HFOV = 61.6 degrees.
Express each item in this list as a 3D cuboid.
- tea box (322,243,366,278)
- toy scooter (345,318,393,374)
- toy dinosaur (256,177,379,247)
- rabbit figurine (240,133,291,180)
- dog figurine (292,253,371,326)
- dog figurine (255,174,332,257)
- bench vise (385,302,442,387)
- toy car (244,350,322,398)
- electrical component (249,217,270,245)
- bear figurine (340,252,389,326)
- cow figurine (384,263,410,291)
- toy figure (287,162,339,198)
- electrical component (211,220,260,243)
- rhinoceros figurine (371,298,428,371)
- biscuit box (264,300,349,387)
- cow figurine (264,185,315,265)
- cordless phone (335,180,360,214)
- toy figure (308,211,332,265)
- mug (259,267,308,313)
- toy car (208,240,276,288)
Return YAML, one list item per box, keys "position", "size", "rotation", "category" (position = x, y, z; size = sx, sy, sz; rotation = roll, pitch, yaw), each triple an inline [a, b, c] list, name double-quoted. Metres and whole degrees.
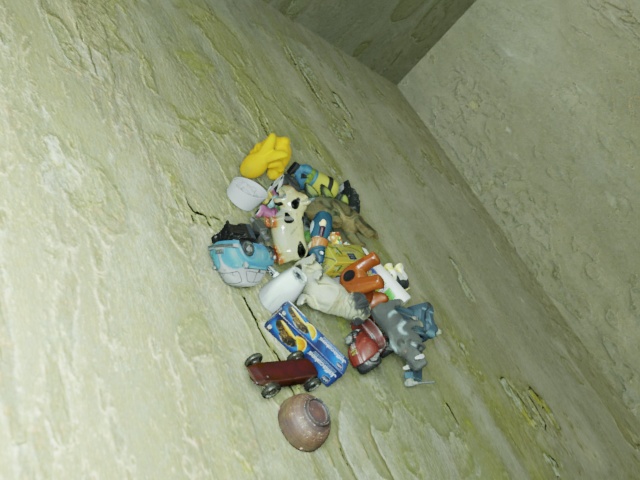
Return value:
- position: [0.052, 0.064, 1.499]
  size: [0.169, 0.098, 0.068]
  rotation: [0, 52, -51]
  category: "tea box"
- position: [0.112, 0.251, 1.350]
  size: [0.135, 0.075, 0.184]
  rotation: [57, 27, 9]
  category: "toy scooter"
- position: [0.015, -0.082, 1.653]
  size: [0.471, 0.105, 0.199]
  rotation: [19, 31, -39]
  category: "toy dinosaur"
- position: [-0.158, -0.234, 1.584]
  size: [0.173, 0.162, 0.122]
  rotation: [-37, 95, -45]
  category: "rabbit figurine"
- position: [0.024, 0.131, 1.349]
  size: [0.190, 0.121, 0.172]
  rotation: [29, 18, -30]
  category: "dog figurine"
- position: [-0.061, -0.056, 1.487]
  size: [0.219, 0.108, 0.191]
  rotation: [40, 47, -20]
  category: "dog figurine"
- position: [0.256, 0.284, 1.474]
  size: [0.223, 0.129, 0.240]
  rotation: [33, 50, -46]
  category: "bench vise"
- position: [-0.076, 0.273, 1.091]
  size: [0.202, 0.053, 0.089]
  rotation: [10, 39, -54]
  category: "toy car"
- position: [-0.155, -0.016, 1.358]
  size: [0.021, 0.063, 0.094]
  rotation: [-12, 45, -34]
  category: "electrical component"
- position: [0.140, 0.143, 1.444]
  size: [0.195, 0.132, 0.120]
  rotation: [49, 26, -36]
  category: "bear figurine"
- position: [0.218, 0.126, 1.683]
  size: [0.167, 0.068, 0.098]
  rotation: [2, 56, -52]
  category: "cow figurine"
- position: [-0.019, -0.191, 1.754]
  size: [0.180, 0.089, 0.082]
  rotation: [36, 34, -23]
  category: "toy figure"
- position: [-0.191, -0.001, 1.282]
  size: [0.119, 0.075, 0.048]
  rotation: [17, 39, -49]
  category: "electrical component"
- position: [0.203, 0.234, 1.337]
  size: [0.112, 0.073, 0.190]
  rotation: [-16, 65, -49]
  category: "rhinoceros figurine"
- position: [-0.028, 0.232, 1.202]
  size: [0.202, 0.063, 0.059]
  rotation: [44, 29, -3]
  category: "biscuit box"
- position: [-0.073, -0.043, 1.362]
  size: [0.127, 0.085, 0.194]
  rotation: [-10, 94, -27]
  category: "cow figurine"
- position: [0.118, -0.102, 1.855]
  size: [0.184, 0.089, 0.147]
  rotation: [44, 25, -27]
  category: "cordless phone"
- position: [-0.002, -0.003, 1.404]
  size: [0.064, 0.058, 0.154]
  rotation: [58, 35, -47]
  category: "toy figure"
- position: [-0.074, 0.110, 1.256]
  size: [0.081, 0.107, 0.109]
  rotation: [49, 30, 3]
  category: "mug"
- position: [-0.175, 0.057, 1.206]
  size: [0.161, 0.109, 0.103]
  rotation: [19, 72, -55]
  category: "toy car"
